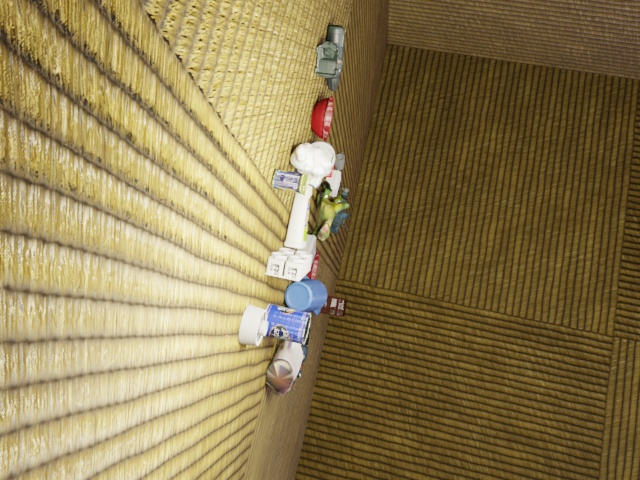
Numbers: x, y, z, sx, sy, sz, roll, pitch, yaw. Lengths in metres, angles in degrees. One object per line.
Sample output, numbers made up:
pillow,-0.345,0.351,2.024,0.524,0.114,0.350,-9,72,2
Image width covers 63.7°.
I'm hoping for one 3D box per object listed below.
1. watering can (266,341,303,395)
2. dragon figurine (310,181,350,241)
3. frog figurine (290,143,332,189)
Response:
watering can,-0.129,0.496,1.945,0.228,0.104,0.341,-60,160,-63
dragon figurine,0.007,-0.109,2.161,0.241,0.121,0.415,-59,-166,10
frog figurine,-0.032,-0.252,1.596,0.156,0.123,0.140,73,-5,-56
